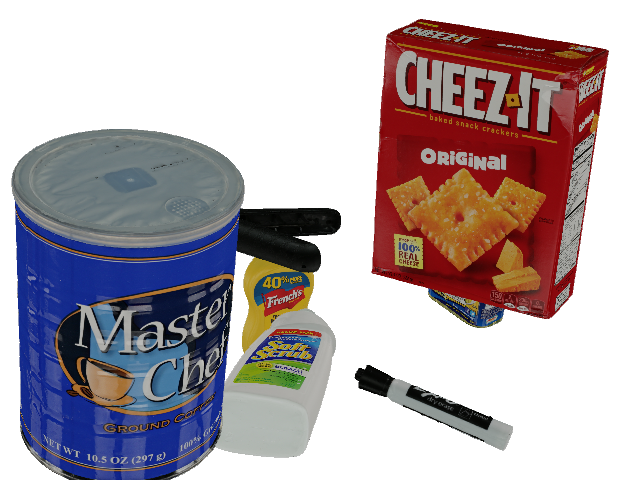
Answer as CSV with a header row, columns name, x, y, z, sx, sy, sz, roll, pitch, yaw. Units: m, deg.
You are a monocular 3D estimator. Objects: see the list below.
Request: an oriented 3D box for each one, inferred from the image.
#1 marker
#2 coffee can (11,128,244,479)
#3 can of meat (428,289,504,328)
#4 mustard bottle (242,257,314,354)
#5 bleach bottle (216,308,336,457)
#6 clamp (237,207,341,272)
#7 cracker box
name,x,y,z,sx,sy,sz,roll,pitch,yaw
marker,0.081,0.120,0.779,0.121,0.020,0.020,22,7,17
coffee can,-0.093,0.031,0.511,0.102,0.140,0.103,6,30,-3
can of meat,0.174,0.042,1.245,0.057,0.084,0.102,-21,41,-32
mustard bottle,-0.057,0.070,1.452,0.096,0.192,0.058,-4,23,-16
bleach bottle,-0.041,0.132,1.110,0.102,0.068,0.250,7,20,5
clamp,-0.085,-0.010,0.939,0.210,0.036,0.164,5,13,-1
cracker box,0.131,-0.058,0.867,0.164,0.214,0.072,15,29,26
